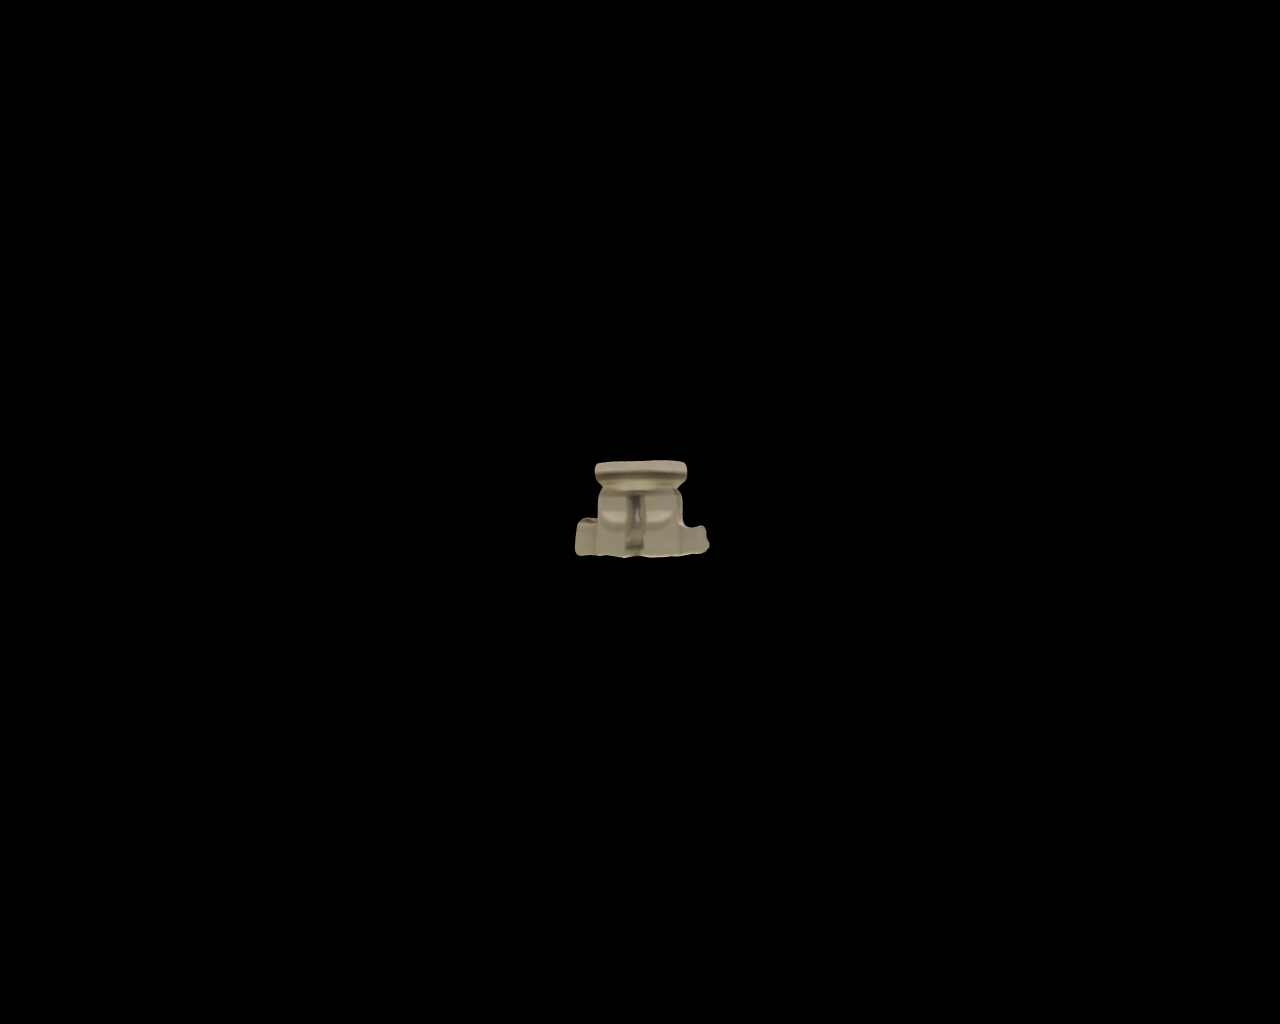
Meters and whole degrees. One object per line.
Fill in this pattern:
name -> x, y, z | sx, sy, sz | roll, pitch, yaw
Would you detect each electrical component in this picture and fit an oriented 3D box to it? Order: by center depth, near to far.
electrical component -> 0.001, -0.003, 0.650 | 0.078, 0.057, 0.058 | 0, 0, 9
